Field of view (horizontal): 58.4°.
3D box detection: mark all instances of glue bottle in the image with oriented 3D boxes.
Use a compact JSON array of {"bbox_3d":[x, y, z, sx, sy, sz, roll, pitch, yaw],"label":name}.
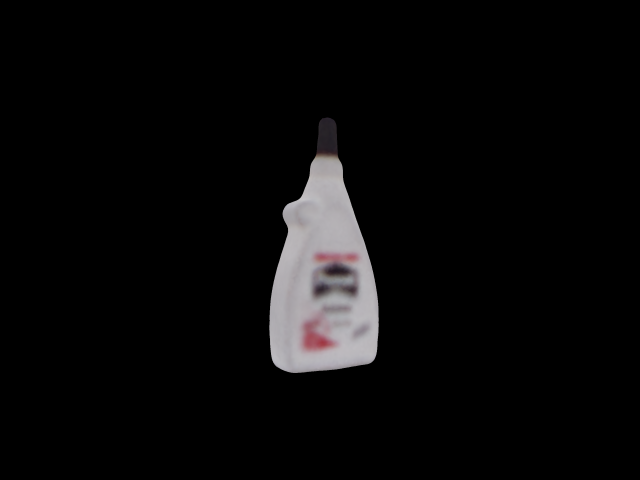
[{"bbox_3d":[0.004,0.001,0.400,0.078,0.173,0.037,0,0,-32],"label":"glue bottle"}]
